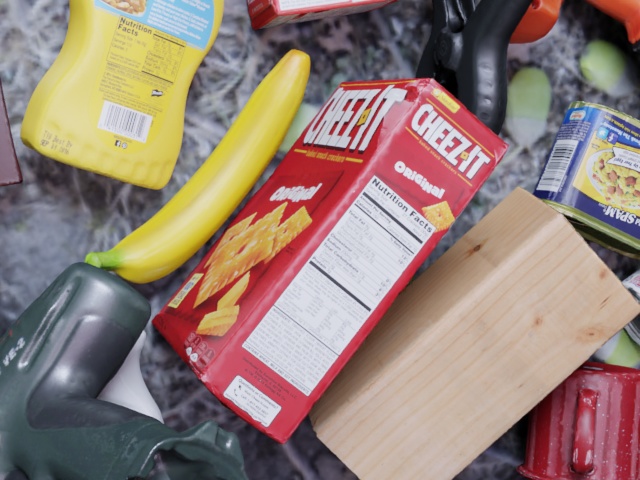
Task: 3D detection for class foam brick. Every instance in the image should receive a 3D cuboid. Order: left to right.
[{"bbox_3d":[-0.215,-0.067,0.649,0.053,0.051,0.078,-13,99,-14],"label":"foam brick"}]

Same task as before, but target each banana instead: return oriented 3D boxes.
[{"bbox_3d":[-0.068,-0.038,0.687,0.037,0.070,0.197,38,74,10],"label":"banana"}]

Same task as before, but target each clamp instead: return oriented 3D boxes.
[{"bbox_3d":[0.093,-0.134,0.705,0.036,0.165,0.210,-2,120,-22],"label":"clamp"}]

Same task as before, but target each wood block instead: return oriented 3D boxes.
[{"bbox_3d":[0.095,0.072,0.710,0.206,0.091,0.090,-43,106,5],"label":"wood block"}]

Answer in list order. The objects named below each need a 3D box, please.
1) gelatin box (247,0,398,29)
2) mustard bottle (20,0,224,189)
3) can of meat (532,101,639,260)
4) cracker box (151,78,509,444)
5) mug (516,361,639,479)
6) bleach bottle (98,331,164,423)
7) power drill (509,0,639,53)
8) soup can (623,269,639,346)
[{"bbox_3d":[0.002,-0.160,0.688,0.089,0.073,0.030,-11,97,-13],"label":"gelatin box"},{"bbox_3d":[-0.111,-0.134,0.660,0.096,0.058,0.191,17,94,-34],"label":"mustard bottle"},{"bbox_3d":[0.209,-0.042,0.767,0.102,0.057,0.084,24,88,-16],"label":"can of meat"},{"bbox_3d":[-0.004,0.001,0.657,0.072,0.164,0.213,39,85,-18],"label":"cracker box"},{"bbox_3d":[0.187,0.130,0.754,0.093,0.117,0.081,4,90,18],"label":"mug"},{"bbox_3d":[-0.133,0.149,0.691,0.102,0.068,0.251,-5,95,-16],"label":"bleach bottle"},{"bbox_3d":[0.210,-0.139,0.729,0.187,0.057,0.184,21,62,-17],"label":"power drill"},{"bbox_3d":[0.276,0.035,0.788,0.102,0.069,0.068,-34,104,-9],"label":"soup can"}]
